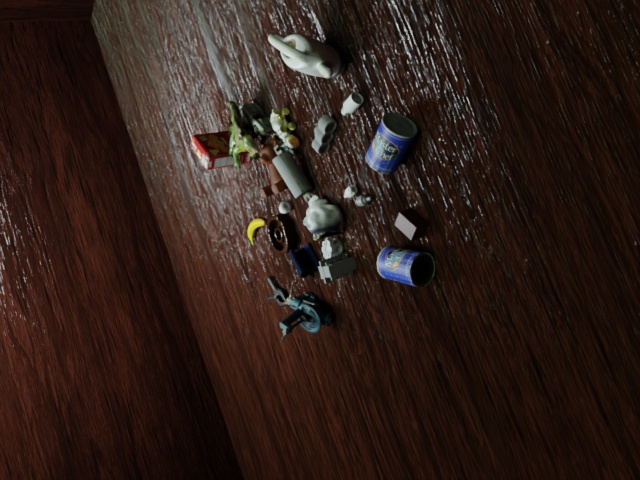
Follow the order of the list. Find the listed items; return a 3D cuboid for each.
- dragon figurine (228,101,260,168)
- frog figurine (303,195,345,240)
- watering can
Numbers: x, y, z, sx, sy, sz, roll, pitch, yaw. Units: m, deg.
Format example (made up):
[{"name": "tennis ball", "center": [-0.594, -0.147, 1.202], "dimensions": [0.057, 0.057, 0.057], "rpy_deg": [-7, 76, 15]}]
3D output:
[{"name": "dragon figurine", "center": [-0.327, -0.451, 2.080], "dimensions": [0.237, 0.123, 0.419], "rpy_deg": [93, 154, -46]}, {"name": "frog figurine", "center": [0.005, -0.091, 1.800], "dimensions": [0.136, 0.122, 0.161], "rpy_deg": [-23, 74, 24]}, {"name": "watering can", "center": [-0.013, -0.536, 1.538], "dimensions": [0.353, 0.225, 0.102], "rpy_deg": [45, 121, 36]}]
